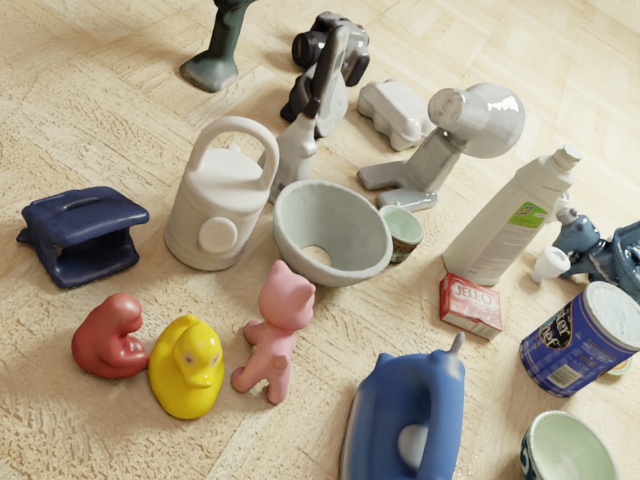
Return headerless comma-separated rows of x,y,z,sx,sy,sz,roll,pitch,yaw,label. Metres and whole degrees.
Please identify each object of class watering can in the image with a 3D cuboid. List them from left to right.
-0.107,-0.053,0.653,0.101,0.194,0.172,-2,52,-31,watering can

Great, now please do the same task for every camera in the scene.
0.014,-0.376,1.088,0.137,0.100,0.143,-8,56,-35,camera

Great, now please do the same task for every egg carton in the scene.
0.142,-0.233,1.053,0.107,0.069,0.150,-23,65,-41,egg carton

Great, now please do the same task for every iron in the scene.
0.097,0.214,0.563,0.119,0.141,0.258,25,43,-7,iron

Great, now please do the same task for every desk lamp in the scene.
0.197,-0.151,0.903,0.204,0.213,0.117,-16,60,-39,desk lamp

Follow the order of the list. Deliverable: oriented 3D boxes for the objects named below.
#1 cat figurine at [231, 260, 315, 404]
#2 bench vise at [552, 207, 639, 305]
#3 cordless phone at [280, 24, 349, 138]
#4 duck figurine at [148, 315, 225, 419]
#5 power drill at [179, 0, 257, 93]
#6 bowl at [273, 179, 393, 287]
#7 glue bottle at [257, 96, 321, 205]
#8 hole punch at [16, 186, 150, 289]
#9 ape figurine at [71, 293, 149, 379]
-0.041,0.091,0.615,0.067,0.117,0.128,18,44,-14,cat figurine
0.491,0.008,0.920,0.207,0.219,0.121,25,43,-7,bench vise
0.020,-0.271,0.933,0.094,0.185,0.148,30,43,-1,cordless phone
-0.125,0.113,0.569,0.078,0.086,0.104,6,49,-25,duck figurine
-0.147,-0.340,0.884,0.075,0.208,0.230,31,43,0,power drill
0.007,0.003,0.755,0.168,0.074,0.167,16,45,-16,bowl
-0.036,-0.121,0.772,0.078,0.173,0.037,46,45,15,glue bottle
-0.253,-0.018,0.613,0.109,0.091,0.101,-25,66,-42,hole punch
-0.195,0.086,0.550,0.076,0.092,0.077,6,49,-25,ape figurine
